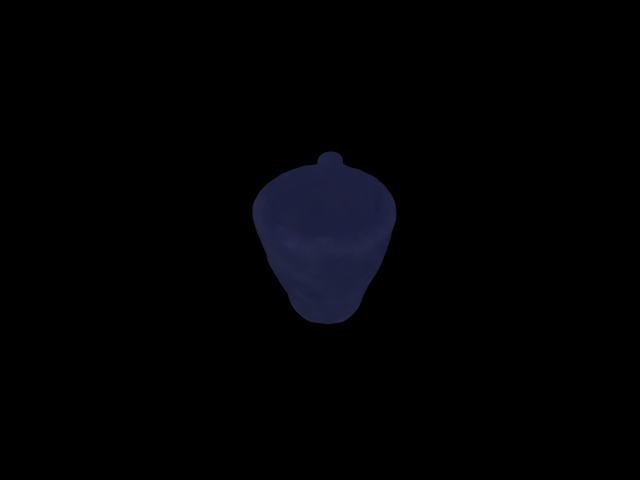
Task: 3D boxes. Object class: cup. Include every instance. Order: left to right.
[{"bbox_3d":[0.004,0.001,0.400,0.091,0.095,0.117,2,40,2],"label":"cup"}]
